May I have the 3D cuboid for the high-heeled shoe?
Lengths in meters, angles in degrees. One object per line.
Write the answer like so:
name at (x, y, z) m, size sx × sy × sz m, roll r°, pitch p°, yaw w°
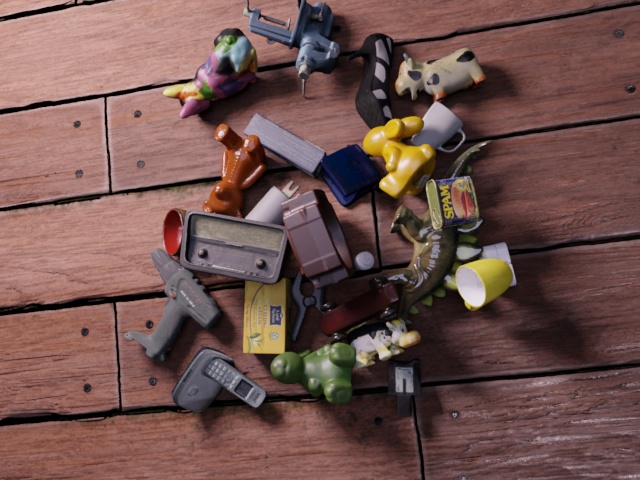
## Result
high-heeled shoe at (0.153, -0.361, 1.269) m, size 0.145 × 0.086 × 0.248 m, roll -28°, pitch 99°, yaw -28°

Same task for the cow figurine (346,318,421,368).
cow figurine at (0.133, 0.208, 1.152) m, size 0.167 × 0.068 × 0.098 m, roll -31°, pitch 70°, yaw 30°

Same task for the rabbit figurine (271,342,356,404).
rabbit figurine at (-0.022, 0.269, 1.147) m, size 0.170 × 0.159 × 0.121 m, roll 10°, pitch 82°, yaw -9°

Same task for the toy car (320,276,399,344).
toy car at (0.084, 0.150, 1.139) m, size 0.202 × 0.053 × 0.089 m, roll -32°, pitch 62°, yaw 27°

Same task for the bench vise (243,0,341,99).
bench vise at (-0.069, -0.481, 1.265) m, size 0.241 × 0.129 × 0.223 m, roll 16°, pitch 77°, yaw -7°

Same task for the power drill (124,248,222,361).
power drill at (-0.359, 0.160, 1.255) m, size 0.232 × 0.086 × 0.207 m, roll 37°, pitch 81°, yaw 9°

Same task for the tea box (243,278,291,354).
tea box at (-0.118, 0.171, 1.217) m, size 0.098 × 0.068 × 0.169 m, roll -2°, pitch 81°, yaw 8°

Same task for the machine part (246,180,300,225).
machine part at (-0.133, -0.039, 1.244) m, size 0.079 × 0.079 × 0.243 m, roll 41°, pitch 88°, yaw 11°

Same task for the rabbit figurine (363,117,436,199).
rabbit figurine at (0.164, -0.194, 1.183) m, size 0.122 × 0.162 × 0.173 m, roll -18°, pitch 51°, yaw -36°

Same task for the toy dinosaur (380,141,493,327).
toy dinosaur at (0.251, -0.005, 1.176) m, size 0.199 × 0.105 × 0.471 m, roll 15°, pitch 93°, yaw 3°

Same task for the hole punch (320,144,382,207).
hole punch at (0.069, -0.153, 1.228) m, size 0.116 × 0.092 × 0.142 m, roll -34°, pitch 75°, yaw -1°

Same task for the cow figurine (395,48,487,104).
cow figurine at (0.266, -0.379, 1.232) m, size 0.195 × 0.085 × 0.127 m, roll -19°, pitch 86°, yaw 7°

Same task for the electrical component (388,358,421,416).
electrical component at (0.184, 0.317, 1.163) m, size 0.075 × 0.047 × 0.119 m, roll -5°, pitch 82°, yaw 8°

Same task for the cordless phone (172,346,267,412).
cordless phone at (-0.222, 0.339, 1.204) m, size 0.184 × 0.088 × 0.146 m, roll 33°, pitch 88°, yaw 7°

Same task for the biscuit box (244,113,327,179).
biscuit box at (-0.080, -0.224, 1.271) m, size 0.203 × 0.059 × 0.063 m, roll 32°, pitch 89°, yaw 11°

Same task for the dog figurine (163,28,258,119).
dog figurine at (-0.260, -0.381, 1.266) m, size 0.219 × 0.191 × 0.108 m, roll -37°, pitch 85°, yaw -14°

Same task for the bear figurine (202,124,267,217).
bear figurine at (-0.208, -0.147, 1.247) m, size 0.120 × 0.131 × 0.196 m, roll 25°, pitch 80°, yaw 19°

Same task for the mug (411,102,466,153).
mug at (0.267, -0.238, 1.219) m, size 0.109 × 0.081 × 0.107 m, roll 44°, pitch 102°, yaw 5°

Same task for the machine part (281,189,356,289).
machine part at (-0.002, -0.003, 1.149) m, size 0.087 × 0.201 × 0.201 m, roll -22°, pitch 91°, yaw 9°

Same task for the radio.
radio at (-0.183, 0.018, 1.168) m, size 0.230 × 0.073 × 0.131 m, roll 10°, pitch 88°, yaw 7°
